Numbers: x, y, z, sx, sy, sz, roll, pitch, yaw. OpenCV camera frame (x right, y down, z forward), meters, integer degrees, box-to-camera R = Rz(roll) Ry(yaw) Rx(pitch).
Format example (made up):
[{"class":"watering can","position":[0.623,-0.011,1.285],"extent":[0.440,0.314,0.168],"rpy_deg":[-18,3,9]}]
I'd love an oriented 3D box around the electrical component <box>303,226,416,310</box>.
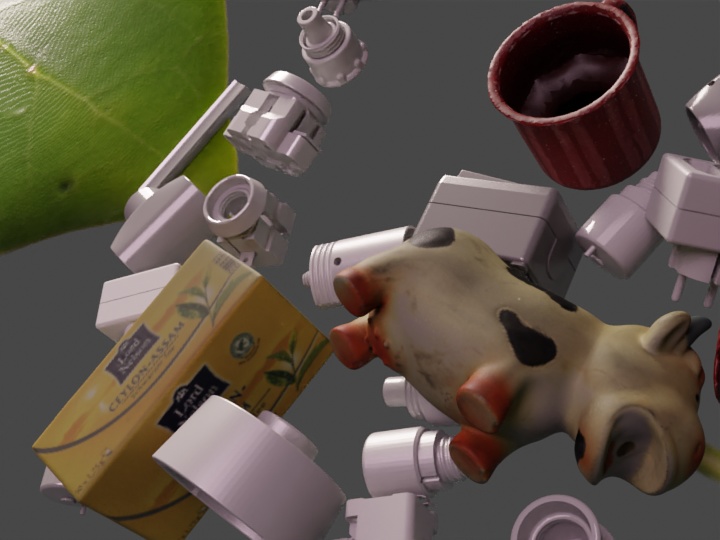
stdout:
[{"class":"electrical component","position":[0.000,0.000,0.699],"extent":[0.081,0.043,0.043],"rpy_deg":[-11,54,25]}]

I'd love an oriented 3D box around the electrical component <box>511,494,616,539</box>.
[{"class":"electrical component","position":[0.104,0.141,0.531],"extent":[0.045,0.055,0.045],"rpy_deg":[-16,53,22]}]

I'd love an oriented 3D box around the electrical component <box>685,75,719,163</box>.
[{"class":"electrical component","position":[0.238,-0.083,0.611],"extent":[0.077,0.043,0.079],"rpy_deg":[-29,48,11]}]

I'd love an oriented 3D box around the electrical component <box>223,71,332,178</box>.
[{"class":"electrical component","position":[-0.057,-0.110,0.800],"extent":[0.078,0.058,0.057],"rpy_deg":[22,75,39]}]

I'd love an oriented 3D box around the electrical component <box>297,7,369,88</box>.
[{"class":"electrical component","position":[-0.026,-0.173,0.821],"extent":[0.048,0.062,0.048],"rpy_deg":[-15,53,22]}]

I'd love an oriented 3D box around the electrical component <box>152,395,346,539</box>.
[{"class":"electrical component","position":[-0.057,0.116,0.615],"extent":[0.108,0.108,0.060],"rpy_deg":[23,67,40]}]

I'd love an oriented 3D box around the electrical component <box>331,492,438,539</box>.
[{"class":"electrical component","position":[0.016,0.156,0.583],"extent":[0.081,0.042,0.063],"rpy_deg":[-12,53,24]}]

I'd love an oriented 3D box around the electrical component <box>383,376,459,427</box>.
[{"class":"electrical component","position":[0.044,0.070,0.625],"extent":[0.062,0.043,0.043],"rpy_deg":[-6,57,29]}]

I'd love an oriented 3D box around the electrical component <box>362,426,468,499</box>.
[{"class":"electrical component","position":[0.038,0.108,0.604],"extent":[0.078,0.040,0.040],"rpy_deg":[-12,54,24]}]

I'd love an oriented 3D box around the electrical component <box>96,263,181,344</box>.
[{"class":"electrical component","position":[-0.146,0.044,0.755],"extent":[0.066,0.047,0.076],"rpy_deg":[-14,53,23]}]

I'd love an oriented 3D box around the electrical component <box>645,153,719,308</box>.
[{"class":"electrical component","position":[0.191,-0.016,0.583],"extent":[0.066,0.076,0.047],"rpy_deg":[11,19,-5]}]

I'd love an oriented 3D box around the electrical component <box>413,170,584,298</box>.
[{"class":"electrical component","position":[0.080,-0.020,0.651],"extent":[0.096,0.061,0.061],"rpy_deg":[11,65,36]}]

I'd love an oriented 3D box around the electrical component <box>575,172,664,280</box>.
[{"class":"electrical component","position":[0.161,-0.030,0.624],"extent":[0.078,0.040,0.040],"rpy_deg":[-47,48,-5]}]

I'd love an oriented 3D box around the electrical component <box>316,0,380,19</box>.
[{"class":"electrical component","position":[-0.013,-0.231,0.863],"extent":[0.066,0.047,0.076],"rpy_deg":[8,64,35]}]

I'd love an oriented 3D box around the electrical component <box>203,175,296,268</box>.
[{"class":"electrical component","position":[-0.079,-0.035,0.763],"extent":[0.048,0.055,0.066],"rpy_deg":[-4,57,29]}]

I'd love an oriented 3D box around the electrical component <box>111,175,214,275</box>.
[{"class":"electrical component","position":[-0.154,-0.037,0.817],"extent":[0.077,0.044,0.079],"rpy_deg":[-45,48,-4]}]

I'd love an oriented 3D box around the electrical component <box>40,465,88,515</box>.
[{"class":"electrical component","position":[-0.189,0.124,0.731],"extent":[0.040,0.040,0.078],"rpy_deg":[-9,55,26]}]
